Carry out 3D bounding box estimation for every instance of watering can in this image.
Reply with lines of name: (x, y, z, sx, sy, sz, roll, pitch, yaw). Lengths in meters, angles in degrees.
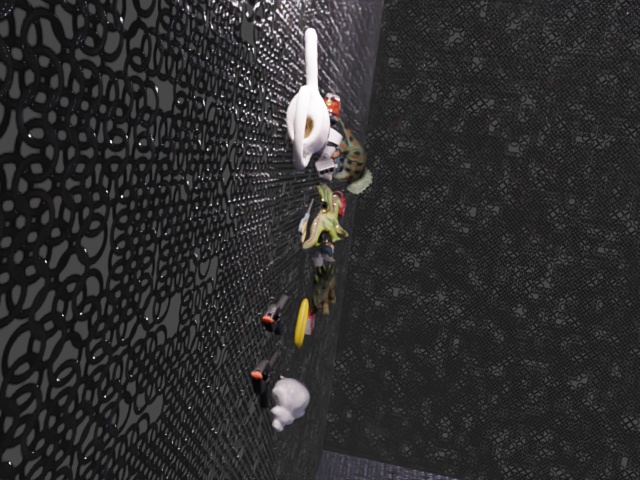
watering can: (-0.026, -0.354, 1.362, 0.224, 0.104, 0.347, -1, 99, -83)

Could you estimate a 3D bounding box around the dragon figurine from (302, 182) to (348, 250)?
dragon figurine: (0.006, -0.099, 1.973, 0.412, 0.122, 0.242, -15, 95, -69)

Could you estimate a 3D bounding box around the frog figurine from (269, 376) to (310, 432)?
frog figurine: (-0.109, 0.540, 1.690, 0.135, 0.122, 0.163, 57, 38, -24)
